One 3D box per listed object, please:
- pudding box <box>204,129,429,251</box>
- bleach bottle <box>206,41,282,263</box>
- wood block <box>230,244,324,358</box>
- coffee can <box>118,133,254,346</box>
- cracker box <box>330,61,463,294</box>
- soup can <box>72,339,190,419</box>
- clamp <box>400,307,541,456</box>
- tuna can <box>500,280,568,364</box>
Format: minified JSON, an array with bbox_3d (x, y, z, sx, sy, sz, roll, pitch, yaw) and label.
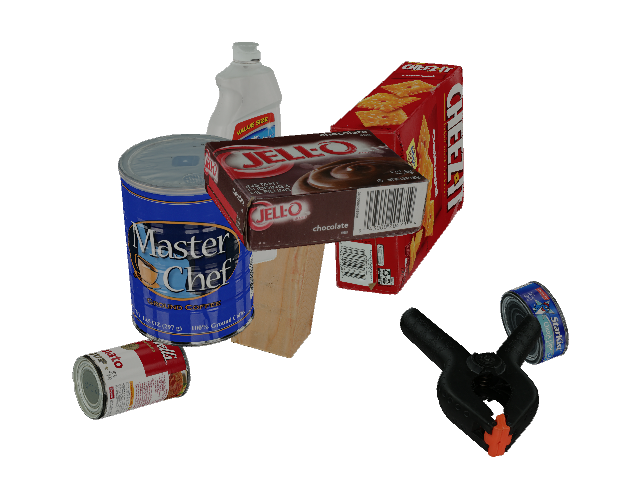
[{"bbox_3d":[-0.005,-0.033,0.641,0.113,0.039,0.090,-5,28,-21],"label":"pudding box"},{"bbox_3d":[-0.095,-0.098,1.217,0.102,0.251,0.068,-7,22,-26],"label":"bleach bottle"},{"bbox_3d":[-0.052,0.037,1.416,0.090,0.206,0.090,14,22,12],"label":"wood block"},{"bbox_3d":[-0.105,-0.001,0.853,0.103,0.140,0.103,0,28,0],"label":"coffee can"},{"bbox_3d":[0.082,-0.067,1.045,0.072,0.164,0.213,8,27,22],"label":"cracker box"},{"bbox_3d":[-0.196,0.141,1.104,0.102,0.068,0.069,-11,7,-39],"label":"soup can"},{"bbox_3d":[0.140,0.106,0.860,0.120,0.039,0.171,-7,34,-7],"label":"clamp"},{"bbox_3d":[0.229,0.089,1.148,0.033,0.086,0.086,-19,5,-15],"label":"tuna can"}]
